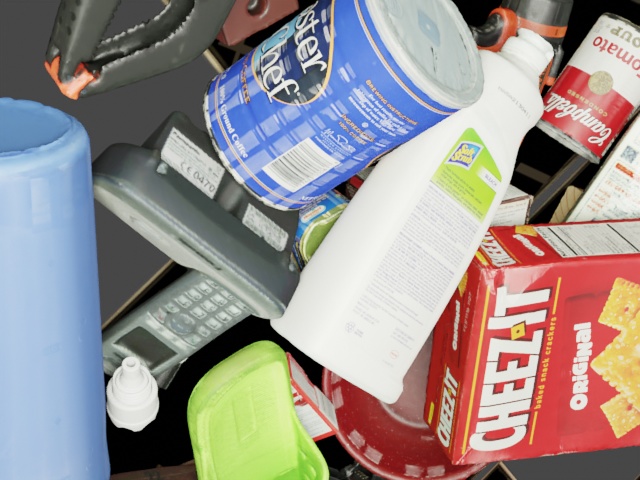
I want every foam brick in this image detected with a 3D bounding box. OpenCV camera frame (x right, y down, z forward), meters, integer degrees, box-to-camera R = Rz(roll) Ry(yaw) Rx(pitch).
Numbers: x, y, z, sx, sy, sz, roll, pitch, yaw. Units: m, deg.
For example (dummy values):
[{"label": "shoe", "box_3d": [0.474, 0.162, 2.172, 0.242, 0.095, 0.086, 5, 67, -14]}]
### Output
[{"label": "foam brick", "box_3d": [-0.054, -0.165, 0.631, 0.053, 0.051, 0.078, -32, 132, -16]}]

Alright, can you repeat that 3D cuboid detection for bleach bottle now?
[{"label": "bleach bottle", "box_3d": [0.075, -0.023, 0.697, 0.102, 0.068, 0.251, 35, 88, -40]}]

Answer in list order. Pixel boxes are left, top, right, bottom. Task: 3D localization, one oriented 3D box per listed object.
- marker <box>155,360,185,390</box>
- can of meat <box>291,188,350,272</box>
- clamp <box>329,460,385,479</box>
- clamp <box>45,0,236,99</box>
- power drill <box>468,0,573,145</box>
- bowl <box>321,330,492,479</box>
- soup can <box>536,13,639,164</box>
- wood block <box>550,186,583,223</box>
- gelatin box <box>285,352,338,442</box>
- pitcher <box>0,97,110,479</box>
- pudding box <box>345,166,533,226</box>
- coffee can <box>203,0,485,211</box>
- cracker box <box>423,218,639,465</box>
[{"label": "marker", "box_3d": [-0.088, 0.059, 0.775, 0.020, 0.020, 0.121, 30, 98, -44]}, {"label": "can of meat", "box_3d": [-0.005, 0.001, 0.753, 0.057, 0.084, 0.102, -33, 132, -16]}, {"label": "clamp", "box_3d": [0.043, 0.208, 0.956, 0.120, 0.039, 0.171, -36, 132, -8]}, {"label": "clamp", "box_3d": [-0.067, -0.160, 0.559, 0.210, 0.036, 0.164, -38, 140, -1]}, {"label": "power drill", "box_3d": [0.100, -0.145, 0.755, 0.187, 0.057, 0.184, -5, 120, -34]}, {"label": "bowl", "box_3d": [0.084, 0.117, 0.878, 0.162, 0.162, 0.055, -57, 173, 8]}, {"label": "soup can", "box_3d": [0.224, -0.121, 0.854, 0.068, 0.069, 0.102, 27, 100, -44]}, {"label": "wood block", "box_3d": [0.302, 0.026, 0.994, 0.205, 0.090, 0.091, 13, 110, -41]}, {"label": "gelatin box", "box_3d": [-0.037, 0.131, 0.834, 0.073, 0.030, 0.089, -23, 134, 14]}, {"label": "pitcher", "box_3d": [-0.194, 0.050, 0.612, 0.145, 0.149, 0.243, 0, 116, -12]}, {"label": "pudding box", "box_3d": [0.088, -0.027, 0.799, 0.113, 0.090, 0.039, -12, 123, -31]}, {"label": "coffee can", "box_3d": [0.013, -0.093, 0.648, 0.141, 0.103, 0.102, -30, 145, 34]}, {"label": "cracker box", "box_3d": [0.194, 0.073, 0.781, 0.213, 0.072, 0.164, -3, 116, -15]}]
